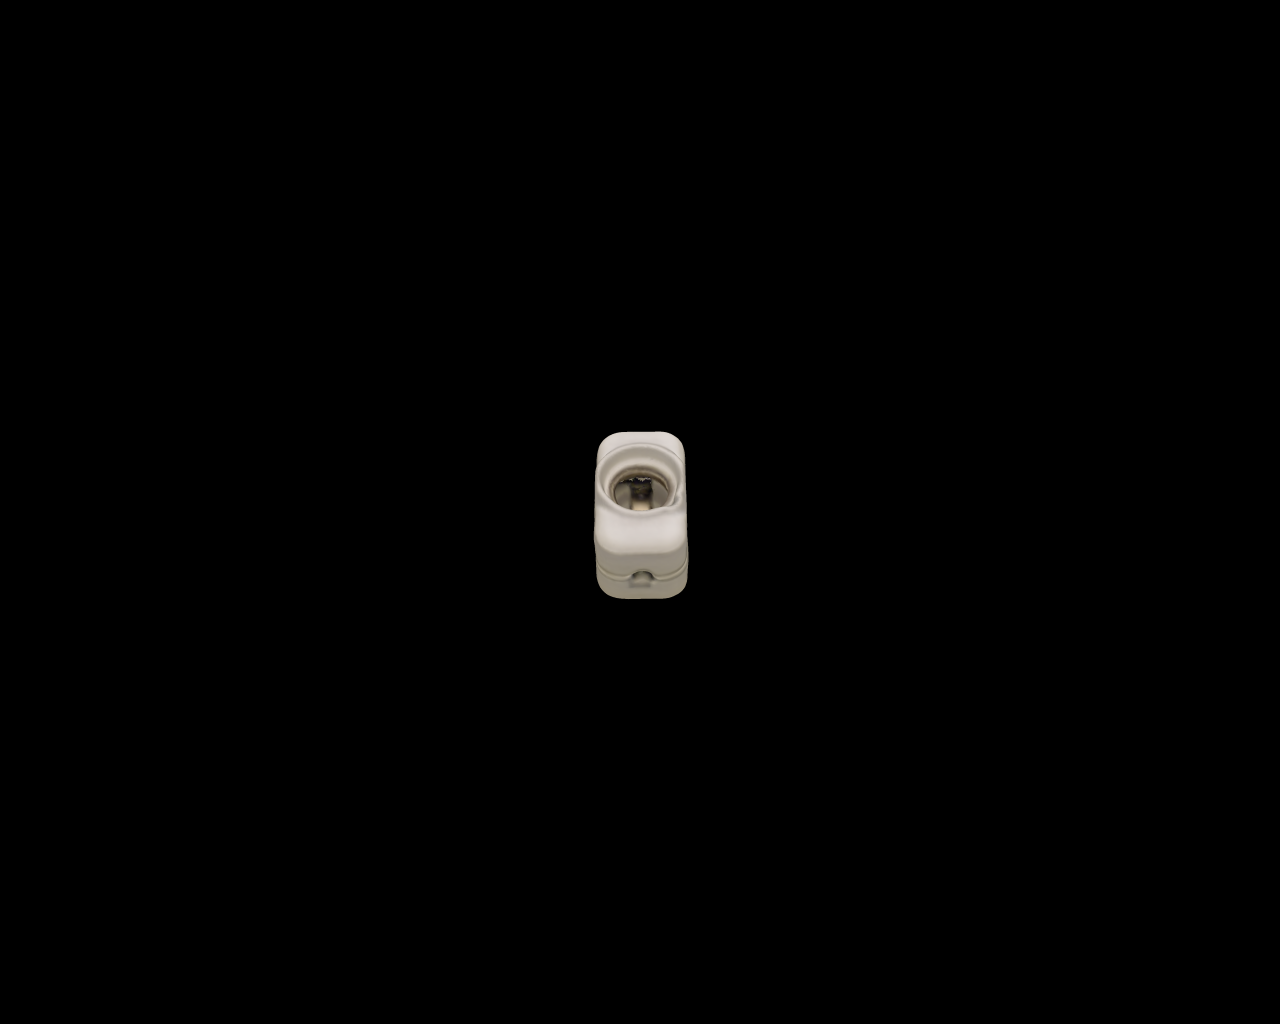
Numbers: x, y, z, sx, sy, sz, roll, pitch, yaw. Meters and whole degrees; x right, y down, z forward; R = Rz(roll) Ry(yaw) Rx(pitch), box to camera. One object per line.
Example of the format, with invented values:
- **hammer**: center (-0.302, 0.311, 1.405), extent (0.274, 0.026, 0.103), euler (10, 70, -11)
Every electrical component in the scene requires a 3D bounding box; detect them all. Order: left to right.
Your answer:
- **electrical component**: center (0.001, -0.003, 0.650), extent (0.054, 0.095, 0.059), euler (0, -39, 0)
